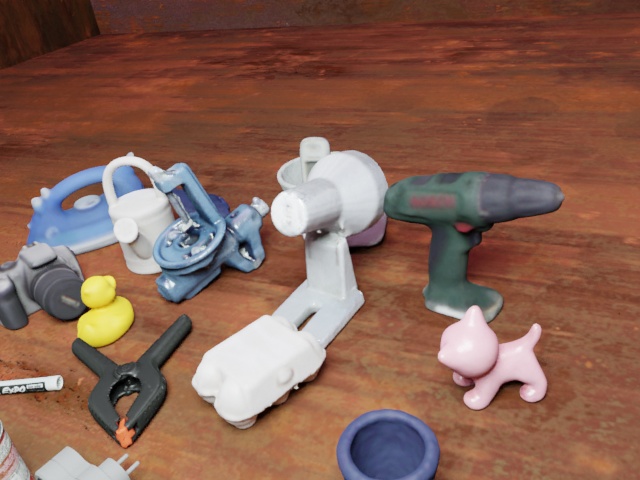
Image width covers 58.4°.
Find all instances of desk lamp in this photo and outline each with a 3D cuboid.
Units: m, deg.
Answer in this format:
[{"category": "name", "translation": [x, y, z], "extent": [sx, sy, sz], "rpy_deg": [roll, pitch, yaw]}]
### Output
[{"category": "desk lamp", "translation": [0.007, 0.003, 0.787], "extent": [0.117, 0.214, 0.204], "rpy_deg": [12, 36, 29]}]

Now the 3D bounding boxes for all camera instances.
[{"category": "camera", "translation": [-0.430, 0.071, 0.885], "extent": [0.143, 0.101, 0.136], "rpy_deg": [-31, 38, -33]}]

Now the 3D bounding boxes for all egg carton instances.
[{"category": "egg carton", "translation": [-0.072, 0.156, 0.693], "extent": [0.151, 0.069, 0.107], "rpy_deg": [-31, 38, -33]}]

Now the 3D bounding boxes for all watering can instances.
[{"category": "watering can", "translation": [-0.296, -0.044, 0.953], "extent": [0.101, 0.194, 0.172], "rpy_deg": [-19, 33, -18]}]

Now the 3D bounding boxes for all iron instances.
[{"category": "iron", "translation": [-0.440, -0.064, 1.069], "extent": [0.259, 0.142, 0.118], "rpy_deg": [-25, 35, -25]}]

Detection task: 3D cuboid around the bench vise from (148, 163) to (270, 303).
[{"category": "bench vise", "translation": [-0.182, -0.035, 0.886], "extent": [0.121, 0.220, 0.208], "rpy_deg": [12, 36, 30]}]

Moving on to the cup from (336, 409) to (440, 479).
[{"category": "cup", "translation": [0.067, 0.228, 0.519], "extent": [0.091, 0.095, 0.117], "rpy_deg": [-11, 31, -5]}]

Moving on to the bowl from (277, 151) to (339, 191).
[{"category": "bowl", "translation": [0.005, -0.105, 1.099], "extent": [0.167, 0.075, 0.167], "rpy_deg": [-6, 31, 4]}]

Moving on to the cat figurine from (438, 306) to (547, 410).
[{"category": "cat figurine", "translation": [0.188, 0.125, 0.637], "extent": [0.128, 0.118, 0.067], "rpy_deg": [-10, 31, -3]}]

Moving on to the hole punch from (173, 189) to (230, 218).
[{"category": "hole punch", "translation": [-0.216, -0.054, 1.050], "extent": [0.101, 0.091, 0.108], "rpy_deg": [-18, 33, -17]}]

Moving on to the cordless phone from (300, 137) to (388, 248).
[{"category": "cordless phone", "translation": [0.036, -0.080, 0.943], "extent": [0.147, 0.185, 0.094], "rpy_deg": [-1, 32, 12]}]

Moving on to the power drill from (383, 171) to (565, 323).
[{"category": "power drill", "translation": [0.193, 0.003, 0.749], "extent": [0.228, 0.209, 0.076], "rpy_deg": [15, 38, 33]}]

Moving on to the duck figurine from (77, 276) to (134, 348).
[{"category": "duck figurine", "translation": [-0.320, 0.096, 0.832], "extent": [0.077, 0.086, 0.104], "rpy_deg": [-3, 32, 9]}]
